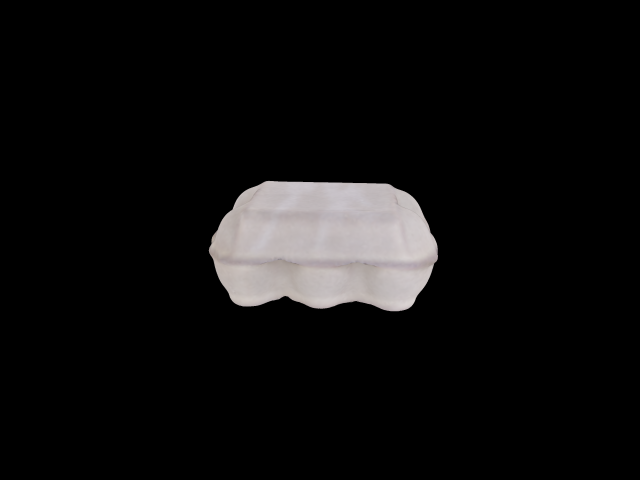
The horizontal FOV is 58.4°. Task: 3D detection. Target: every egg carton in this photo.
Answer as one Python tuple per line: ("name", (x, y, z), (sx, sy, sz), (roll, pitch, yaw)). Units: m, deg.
("egg carton", (0.004, 0.001, 0.400), (0.150, 0.069, 0.107), (1, 19, 3))
